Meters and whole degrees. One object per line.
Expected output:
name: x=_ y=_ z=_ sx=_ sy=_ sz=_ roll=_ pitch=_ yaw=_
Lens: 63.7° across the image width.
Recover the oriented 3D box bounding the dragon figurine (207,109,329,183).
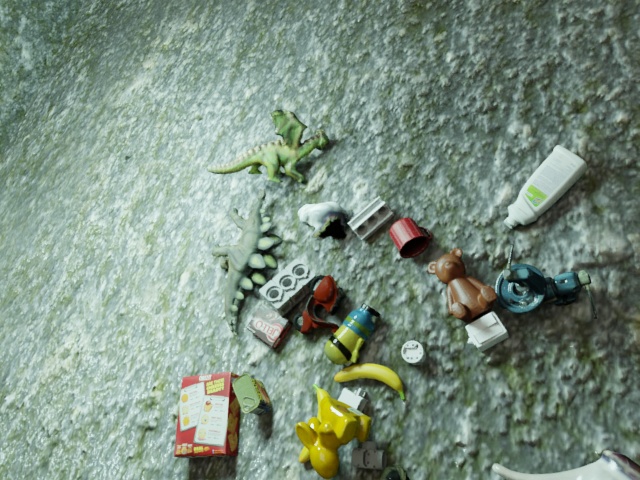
dragon figurine: x=-0.146 y=-0.308 z=1.661 sx=0.124 sy=0.411 sz=0.238 roll=45 pitch=128 yaw=49

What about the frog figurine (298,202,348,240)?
frog figurine: x=0.005 y=-0.080 z=1.580 sx=0.138 sy=0.120 sz=0.162 roll=-16 pitch=43 yaw=-22

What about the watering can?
watering can: x=0.545 y=0.518 z=1.030 sx=0.225 sy=0.102 sz=0.352 roll=-48 pitch=56 yaw=-5
